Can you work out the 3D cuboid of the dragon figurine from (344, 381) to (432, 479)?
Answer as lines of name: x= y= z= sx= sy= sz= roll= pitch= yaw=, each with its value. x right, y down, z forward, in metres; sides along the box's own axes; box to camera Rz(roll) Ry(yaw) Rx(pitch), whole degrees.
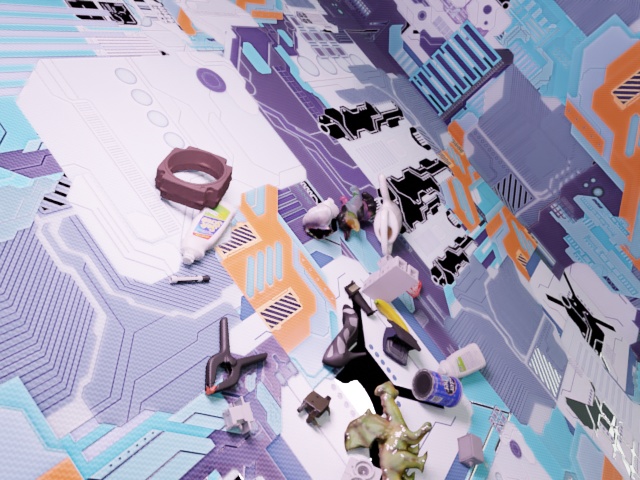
dragon figurine: x=0.175 y=0.592 z=1.445 sx=0.243 sy=0.420 sz=0.119 roll=24 pitch=-37 yaw=-1

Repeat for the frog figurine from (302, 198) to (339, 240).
frog figurine: x=0.006 y=-0.093 z=1.856 sx=0.123 sy=0.163 sz=0.134 roll=13 pitch=-28 yaw=0

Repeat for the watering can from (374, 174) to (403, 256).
watering can: x=0.271 y=-0.107 z=2.063 sx=0.104 sy=0.344 sz=0.227 roll=0 pitch=15 yaw=15
